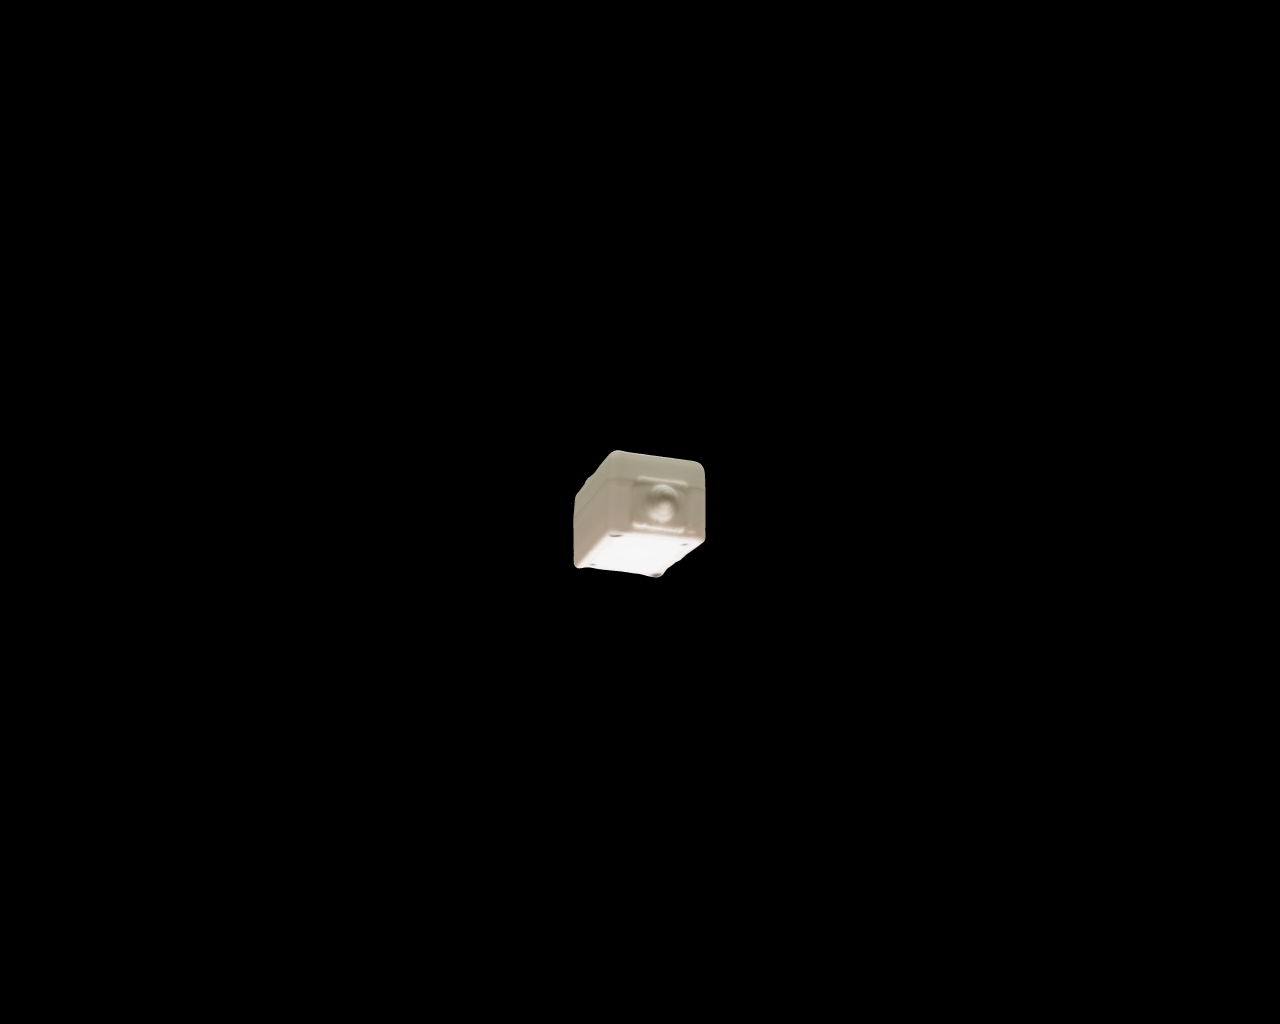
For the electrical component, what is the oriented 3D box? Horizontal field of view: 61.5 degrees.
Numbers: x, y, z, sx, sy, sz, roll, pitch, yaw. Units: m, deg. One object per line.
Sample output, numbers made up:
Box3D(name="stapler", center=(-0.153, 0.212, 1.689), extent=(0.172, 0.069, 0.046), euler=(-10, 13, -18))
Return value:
Box3D(name="electrical component", center=(0.001, -0.003, 0.650), extent=(0.062, 0.061, 0.096), euler=(7, -21, -18))
